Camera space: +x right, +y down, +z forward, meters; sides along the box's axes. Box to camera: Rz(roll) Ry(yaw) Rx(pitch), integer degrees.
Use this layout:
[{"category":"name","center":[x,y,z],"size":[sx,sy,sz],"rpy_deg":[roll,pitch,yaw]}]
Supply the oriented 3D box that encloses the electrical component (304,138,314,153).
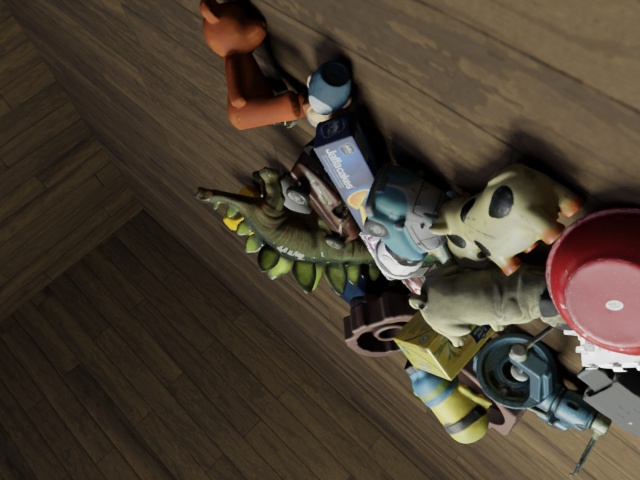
[{"category":"electrical component","center":[0.014,-0.143,0.891],"size":[0.074,0.048,0.119],"rpy_deg":[52,160,-17]}]

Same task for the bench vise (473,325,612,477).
[{"category":"bench vise","center":[0.330,0.217,0.818],"size":[0.224,0.129,0.240],"rpy_deg":[41,172,36]}]

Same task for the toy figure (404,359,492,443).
[{"category":"toy figure","center":[0.227,0.284,0.973],"size":[0.180,0.089,0.082],"rpy_deg":[44,167,1]}]

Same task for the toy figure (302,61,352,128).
[{"category":"toy figure","center":[0.006,-0.199,0.772],"size":[0.064,0.058,0.154],"rpy_deg":[59,166,7]}]

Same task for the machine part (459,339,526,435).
[{"category":"machine part","center":[0.307,0.266,1.039],"size":[0.202,0.087,0.200],"rpy_deg":[38,160,29]}]

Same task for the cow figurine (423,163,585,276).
[{"category":"cow figurine","center":[0.205,-0.026,0.647],"size":[0.127,0.085,0.194],"rpy_deg":[46,159,10]}]

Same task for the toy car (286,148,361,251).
[{"category":"toy car","center":[0.016,-0.061,0.854],"size":[0.053,0.089,0.202],"rpy_deg":[20,159,36]}]

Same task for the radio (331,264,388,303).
[{"category":"radio","center":[0.078,0.071,1.164],"size":[0.131,0.073,0.229],"rpy_deg":[37,161,26]}]

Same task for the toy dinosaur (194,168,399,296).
[{"category":"toy dinosaur","center":[-0.002,-0.003,0.983],"size":[0.471,0.198,0.105],"rpy_deg":[16,180,-9]}]

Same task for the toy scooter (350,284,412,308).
[{"category":"toy scooter","center":[0.153,0.140,1.103],"size":[0.183,0.135,0.075],"rpy_deg":[44,-153,-53]}]

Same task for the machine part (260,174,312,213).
[{"category":"machine part","center":[-0.049,-0.057,1.167],"size":[0.243,0.079,0.079],"rpy_deg":[51,162,-14]}]

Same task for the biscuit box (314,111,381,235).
[{"category":"biscuit box","center":[0.058,-0.094,0.803],"size":[0.063,0.059,0.202],"rpy_deg":[-15,137,20]}]

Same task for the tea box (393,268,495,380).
[{"category":"tea box","center":[0.207,0.122,0.820],"size":[0.068,0.169,0.098],"rpy_deg":[52,163,-15]}]

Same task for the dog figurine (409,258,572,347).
[{"category":"dog figurine","center":[0.226,0.072,0.679],"size":[0.190,0.172,0.121],"rpy_deg":[152,102,-72]}]

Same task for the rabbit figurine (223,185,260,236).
[{"category":"rabbit figurine","center":[-0.129,-0.048,1.362],"size":[0.163,0.122,0.173],"rpy_deg":[11,155,47]}]

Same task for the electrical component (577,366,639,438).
[{"category":"electrical component","center":[0.416,0.205,0.708],"size":[0.134,0.058,0.114],"rpy_deg":[39,159,21]}]

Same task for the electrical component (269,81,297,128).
[{"category":"electrical component","center":[-0.078,-0.232,0.922],"size":[0.102,0.045,0.078],"rpy_deg":[29,127,37]}]

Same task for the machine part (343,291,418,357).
[{"category":"machine part","center":[0.131,0.162,1.017],"size":[0.179,0.179,0.056],"rpy_deg":[73,-173,-54]}]

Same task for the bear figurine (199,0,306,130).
[{"category":"bear figurine","center":[-0.099,-0.270,0.811],"size":[0.120,0.132,0.195],"rpy_deg":[-49,-49,-74]}]

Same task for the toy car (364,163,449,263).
[{"category":"toy car","center":[0.137,-0.031,0.768],"size":[0.103,0.109,0.161],"rpy_deg":[5,148,39]}]
